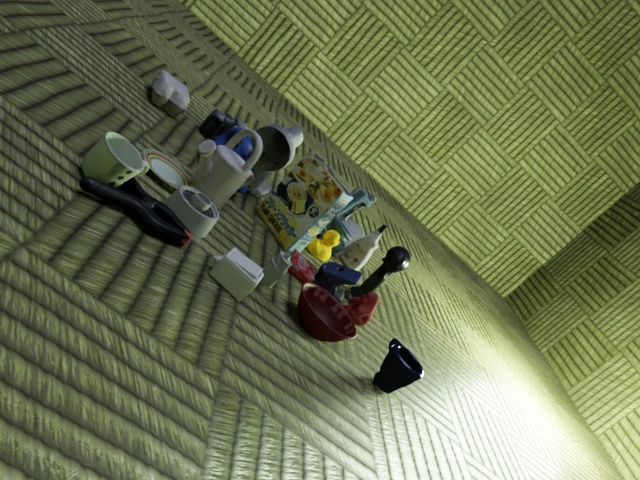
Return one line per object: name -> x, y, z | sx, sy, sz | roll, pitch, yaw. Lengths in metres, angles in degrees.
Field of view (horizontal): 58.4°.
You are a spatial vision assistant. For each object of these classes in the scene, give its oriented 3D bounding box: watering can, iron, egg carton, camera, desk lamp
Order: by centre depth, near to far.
watering can -> -0.208, -0.170, 1.297 | 0.101, 0.194, 0.173 | 48, 16, 10
iron -> -0.232, -0.236, 1.499 | 0.119, 0.141, 0.257 | 33, 20, -36
desk lamp -> -0.139, -0.228, 1.579 | 0.118, 0.213, 0.203 | 45, 16, 0
egg carton -> -0.421, -0.410, 1.598 | 0.108, 0.069, 0.150 | 34, 19, -34
camera -> -0.268, -0.308, 1.667 | 0.143, 0.100, 0.136 | 38, 17, -22

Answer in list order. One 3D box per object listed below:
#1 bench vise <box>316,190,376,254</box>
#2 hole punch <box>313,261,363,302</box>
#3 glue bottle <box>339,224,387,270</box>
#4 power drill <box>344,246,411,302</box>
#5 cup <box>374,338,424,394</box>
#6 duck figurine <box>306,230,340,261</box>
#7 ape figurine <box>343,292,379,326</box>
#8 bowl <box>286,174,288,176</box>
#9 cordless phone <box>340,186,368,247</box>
bench vise -> 0.050, -0.071, 1.648 | 0.208, 0.219, 0.121 | 24, 25, -51
hole punch -> 0.045, 0.094, 1.457 | 0.101, 0.091, 0.109 | 45, 16, 1
glue bottle -> 0.140, 0.016, 1.740 | 0.078, 0.173, 0.037 | 53, 18, 28
power drill -> 0.164, 0.095, 1.537 | 0.075, 0.208, 0.230 | 46, 16, 5
cup -> 0.160, 0.282, 1.265 | 0.092, 0.095, 0.117 | 32, 20, -37
duck figurine -> 0.015, 0.006, 1.613 | 0.105, 0.086, 0.077 | 21, 28, -55
ape figurine -> 0.110, 0.166, 1.436 | 0.076, 0.092, 0.078 | 45, 16, 2
bowl -> -0.062, -0.121, 1.761 | 0.168, 0.074, 0.167 | 41, 16, -14
cordless phone -> 0.105, -0.070, 1.845 | 0.148, 0.185, 0.094 | 41, 16, -14
